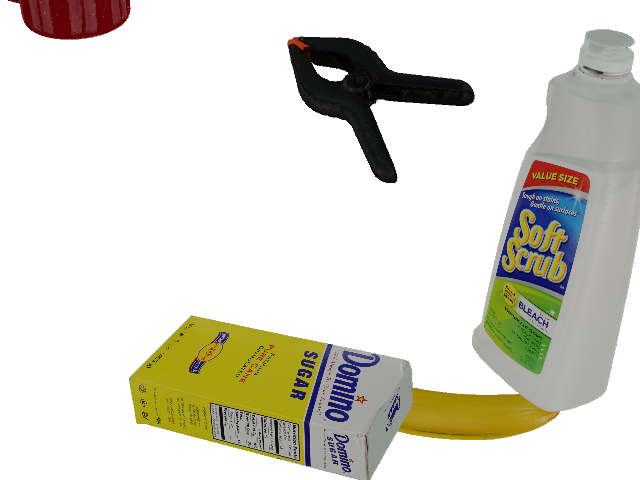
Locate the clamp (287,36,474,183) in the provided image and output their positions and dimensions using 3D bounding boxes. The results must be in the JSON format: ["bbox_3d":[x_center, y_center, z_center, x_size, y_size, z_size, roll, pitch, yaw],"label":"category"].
[{"bbox_3d":[0.047,-0.134,0.938,0.120,0.172,0.039,-35,-25,-21],"label":"clamp"}]

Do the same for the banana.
[{"bbox_3d":[0.103,0.137,0.885,0.198,0.037,0.069,9,30,3],"label":"banana"}]

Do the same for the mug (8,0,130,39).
[{"bbox_3d":[-0.197,-0.201,0.790,0.117,0.081,0.093,1,36,1],"label":"mug"}]

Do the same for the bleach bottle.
[{"bbox_3d":[0.159,-0.015,0.690,0.068,0.251,0.103,-14,35,-25],"label":"bleach bottle"}]

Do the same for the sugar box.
[{"bbox_3d":[-0.033,0.105,0.739,0.176,0.048,0.093,7,29,22],"label":"sugar box"}]
